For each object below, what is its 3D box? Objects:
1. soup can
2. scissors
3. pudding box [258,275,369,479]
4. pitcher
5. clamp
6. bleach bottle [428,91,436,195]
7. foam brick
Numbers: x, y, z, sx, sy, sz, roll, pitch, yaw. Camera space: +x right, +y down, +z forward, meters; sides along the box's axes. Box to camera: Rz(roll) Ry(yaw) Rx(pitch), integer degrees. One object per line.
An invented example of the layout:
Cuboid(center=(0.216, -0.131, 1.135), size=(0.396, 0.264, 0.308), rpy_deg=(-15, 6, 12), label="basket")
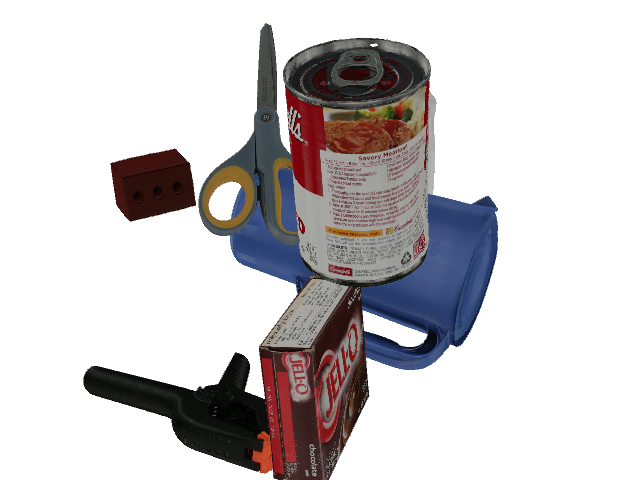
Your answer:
Cuboid(center=(0.020, -0.037, 0.515), size=(0.068, 0.102, 0.068), rpy_deg=(-3, 35, 2), label="soup can")
Cuboid(center=(-0.058, -0.080, 0.806), size=(0.096, 0.202, 0.016), rpy_deg=(-14, -29, -8), label="scissors")
Cuboid(center=(-0.001, 0.082, 0.662), size=(0.039, 0.090, 0.113), rpy_deg=(1, 21, 14), label="pudding box")
Cuboid(center=(0.037, 0.012, 1.007), size=(0.243, 0.145, 0.149), rpy_deg=(16, 21, 18), label="pitcher")
Cuboid(center=(-0.088, 0.143, 0.930), size=(0.164, 0.036, 0.210), rpy_deg=(-5, 17, -39), label="clamp")
Cuboid(center=(0.098, -0.076, 1.243), size=(0.068, 0.251, 0.103), rpy_deg=(-2, 23, -22), label="bleach bottle")
Cuboid(center=(-0.183, -0.061, 1.162), size=(0.078, 0.053, 0.051), rpy_deg=(-15, 30, -18), label="foam brick")
